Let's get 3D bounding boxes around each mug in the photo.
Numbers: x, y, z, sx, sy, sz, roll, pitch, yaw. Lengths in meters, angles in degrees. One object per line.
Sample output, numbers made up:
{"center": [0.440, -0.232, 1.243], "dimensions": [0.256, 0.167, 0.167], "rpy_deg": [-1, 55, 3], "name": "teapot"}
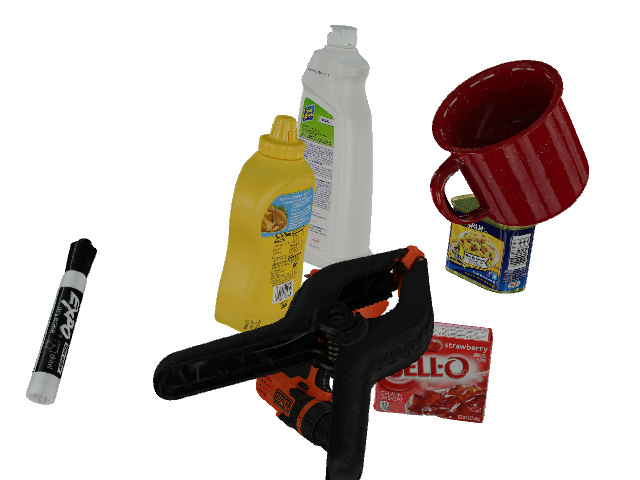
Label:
{"center": [0.127, -0.056, 0.737], "dimensions": [0.117, 0.081, 0.093], "rpy_deg": [-41, 36, -9], "name": "mug"}

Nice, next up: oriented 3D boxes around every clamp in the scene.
{"center": [0.013, 0.061, 0.557], "dimensions": [0.171, 0.039, 0.120], "rpy_deg": [-33, 56, -33], "name": "clamp"}

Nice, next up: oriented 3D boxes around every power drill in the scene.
{"center": [0.010, 0.141, 1.242], "dimensions": [0.057, 0.188, 0.185], "rpy_deg": [15, 11, -44], "name": "power drill"}

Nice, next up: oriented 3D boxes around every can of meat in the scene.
{"center": [0.189, 0.004, 1.189], "dimensions": [0.057, 0.084, 0.102], "rpy_deg": [-11, 26, -37], "name": "can of meat"}

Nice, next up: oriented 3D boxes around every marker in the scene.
{"center": [-0.172, 0.051, 0.717], "dimensions": [0.020, 0.121, 0.020], "rpy_deg": [6, -32, 4], "name": "marker"}

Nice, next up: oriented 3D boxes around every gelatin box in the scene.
{"center": [0.089, 0.103, 0.848], "dimensions": [0.089, 0.073, 0.030], "rpy_deg": [6, 22, 8], "name": "gelatin box"}

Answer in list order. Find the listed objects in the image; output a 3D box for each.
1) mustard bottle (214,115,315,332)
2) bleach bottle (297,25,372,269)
{"center": [-0.045, -0.018, 0.960], "dimensions": [0.058, 0.192, 0.096], "rpy_deg": [21, 22, 30], "name": "mustard bottle"}
{"center": [0.018, -0.099, 1.132], "dimensions": [0.067, 0.251, 0.103], "rpy_deg": [-12, 25, -44], "name": "bleach bottle"}
